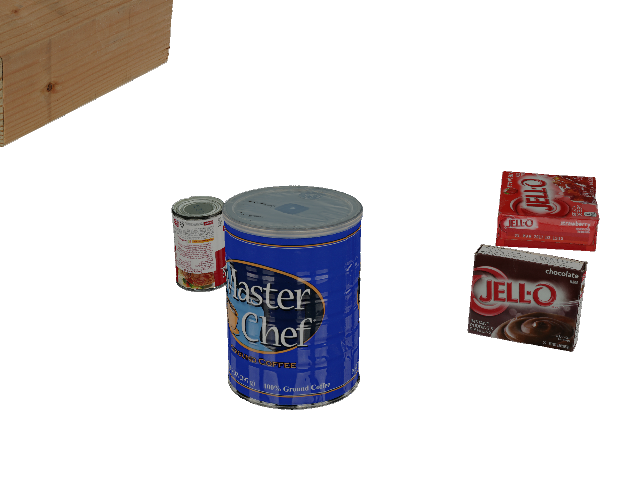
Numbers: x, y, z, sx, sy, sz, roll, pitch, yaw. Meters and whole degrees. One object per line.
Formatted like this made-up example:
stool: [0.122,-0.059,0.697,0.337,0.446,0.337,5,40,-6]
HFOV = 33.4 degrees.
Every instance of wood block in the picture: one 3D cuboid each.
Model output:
wood block: [-0.231,-0.175,0.935,0.090,0.091,0.205,30,42,21]

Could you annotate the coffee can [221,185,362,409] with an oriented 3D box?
coffee can: [-0.021,0.040,0.799,0.103,0.140,0.103,0,20,0]

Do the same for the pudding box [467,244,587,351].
pudding box: [0.212,0.058,1.096,0.114,0.090,0.039,8,22,17]

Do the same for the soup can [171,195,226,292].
soup can: [-0.149,0.003,1.324,0.068,0.102,0.068,-1,26,0]

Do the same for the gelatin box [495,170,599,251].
gelatin box: [0.173,-0.024,0.813,0.073,0.030,0.089,4,25,11]
